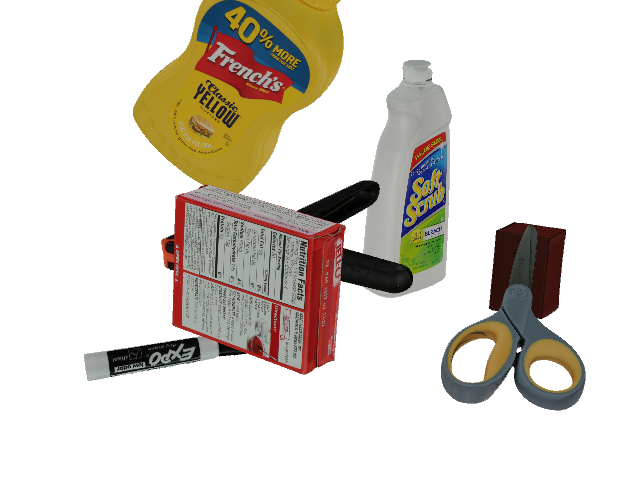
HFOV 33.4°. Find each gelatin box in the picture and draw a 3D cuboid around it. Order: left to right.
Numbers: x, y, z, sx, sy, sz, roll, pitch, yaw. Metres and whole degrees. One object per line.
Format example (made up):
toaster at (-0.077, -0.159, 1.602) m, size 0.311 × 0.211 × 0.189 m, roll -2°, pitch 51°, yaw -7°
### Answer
gelatin box at (-0.032, 0.018, 0.535) m, size 0.089 × 0.073 × 0.030 m, roll 16°, pitch 24°, yaw 30°

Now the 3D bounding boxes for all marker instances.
marker at (-0.105, 0.079, 0.753) m, size 0.121 × 0.020 × 0.020 m, roll -8°, pitch 2°, yaw -14°

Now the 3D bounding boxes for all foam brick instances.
foam brick at (0.191, 0.027, 0.982) m, size 0.053 × 0.078 × 0.051 m, roll 9°, pitch 16°, yaw 28°

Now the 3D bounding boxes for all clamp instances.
clamp at (-0.031, -0.003, 0.929) m, size 0.210 × 0.036 × 0.164 m, roll -2°, pitch 31°, yaw 1°

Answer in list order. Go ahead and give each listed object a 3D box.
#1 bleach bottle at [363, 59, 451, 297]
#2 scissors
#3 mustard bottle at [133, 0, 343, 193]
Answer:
bleach bottle at (0.094, -0.069, 1.162) m, size 0.102 × 0.251 × 0.068 m, roll -16°, pitch 28°, yaw -33°
scissors at (0.146, 0.050, 0.707) m, size 0.096 × 0.016 × 0.201 m, roll 19°, pitch 38°, yaw 24°
mustard bottle at (-0.041, -0.119, 0.690) m, size 0.192 × 0.096 × 0.058 m, roll -47°, pitch 4°, yaw 38°
